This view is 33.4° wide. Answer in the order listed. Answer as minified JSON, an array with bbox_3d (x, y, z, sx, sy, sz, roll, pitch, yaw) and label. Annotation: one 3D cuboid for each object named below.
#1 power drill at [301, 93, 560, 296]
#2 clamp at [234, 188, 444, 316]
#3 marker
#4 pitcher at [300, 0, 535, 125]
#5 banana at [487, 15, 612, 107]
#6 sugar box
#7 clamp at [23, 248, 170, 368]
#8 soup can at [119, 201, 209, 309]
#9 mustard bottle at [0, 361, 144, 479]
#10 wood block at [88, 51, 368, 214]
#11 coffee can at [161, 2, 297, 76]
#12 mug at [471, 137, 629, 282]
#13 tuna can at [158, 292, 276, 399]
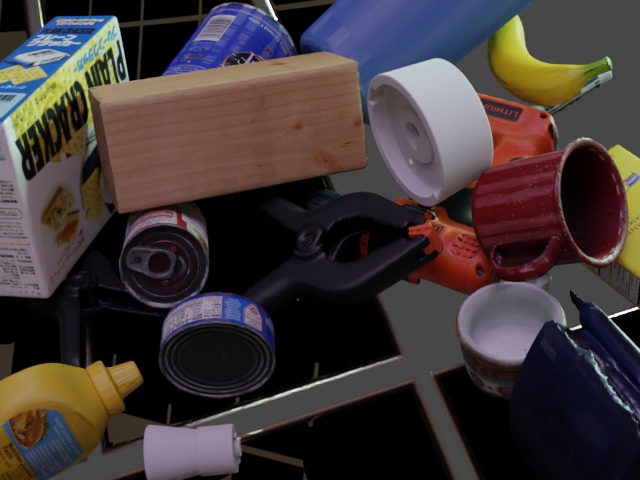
[{"bbox_3d":[0.099,-0.045,0.890,0.185,0.057,0.187,22,57,30],"label":"power drill"},{"bbox_3d":[-0.005,0.001,0.836,0.210,0.036,0.164,-13,54,25],"label":"clamp"},{"bbox_3d":[0.213,-0.124,0.962,0.121,0.020,0.020,-32,48,-17],"label":"marker"},{"bbox_3d":[0.101,-0.219,0.995,0.242,0.149,0.145,-42,48,-7],"label":"pitcher"},{"bbox_3d":[0.192,-0.162,0.975,0.069,0.037,0.198,-30,31,-3],"label":"banana"},{"bbox_3d":[0.257,0.004,0.810,0.093,0.048,0.176,-33,47,-17],"label":"sugar box"},{"bbox_3d":[-0.184,0.045,0.884,0.120,0.039,0.172,-19,41,-29],"label":"clamp"},{"bbox_3d":[-0.123,0.005,0.853,0.068,0.068,0.102,-16,19,-2],"label":"soup can"},{"bbox_3d":[-0.215,0.139,0.759,0.191,0.096,0.058,-27,47,-13],"label":"mustard bottle"},{"bbox_3d":[-0.076,-0.092,0.871,0.206,0.090,0.091,-12,18,-14],"label":"wood block"},{"bbox_3d":[-0.094,-0.139,0.992,0.103,0.103,0.140,11,50,23],"label":"coffee can"},{"bbox_3d":[0.160,-0.013,0.772,0.082,0.093,0.117,-10,39,45],"label":"mug"},{"bbox_3d":[-0.076,0.078,0.791,0.086,0.086,0.034,-9,43,5],"label":"tuna can"}]
